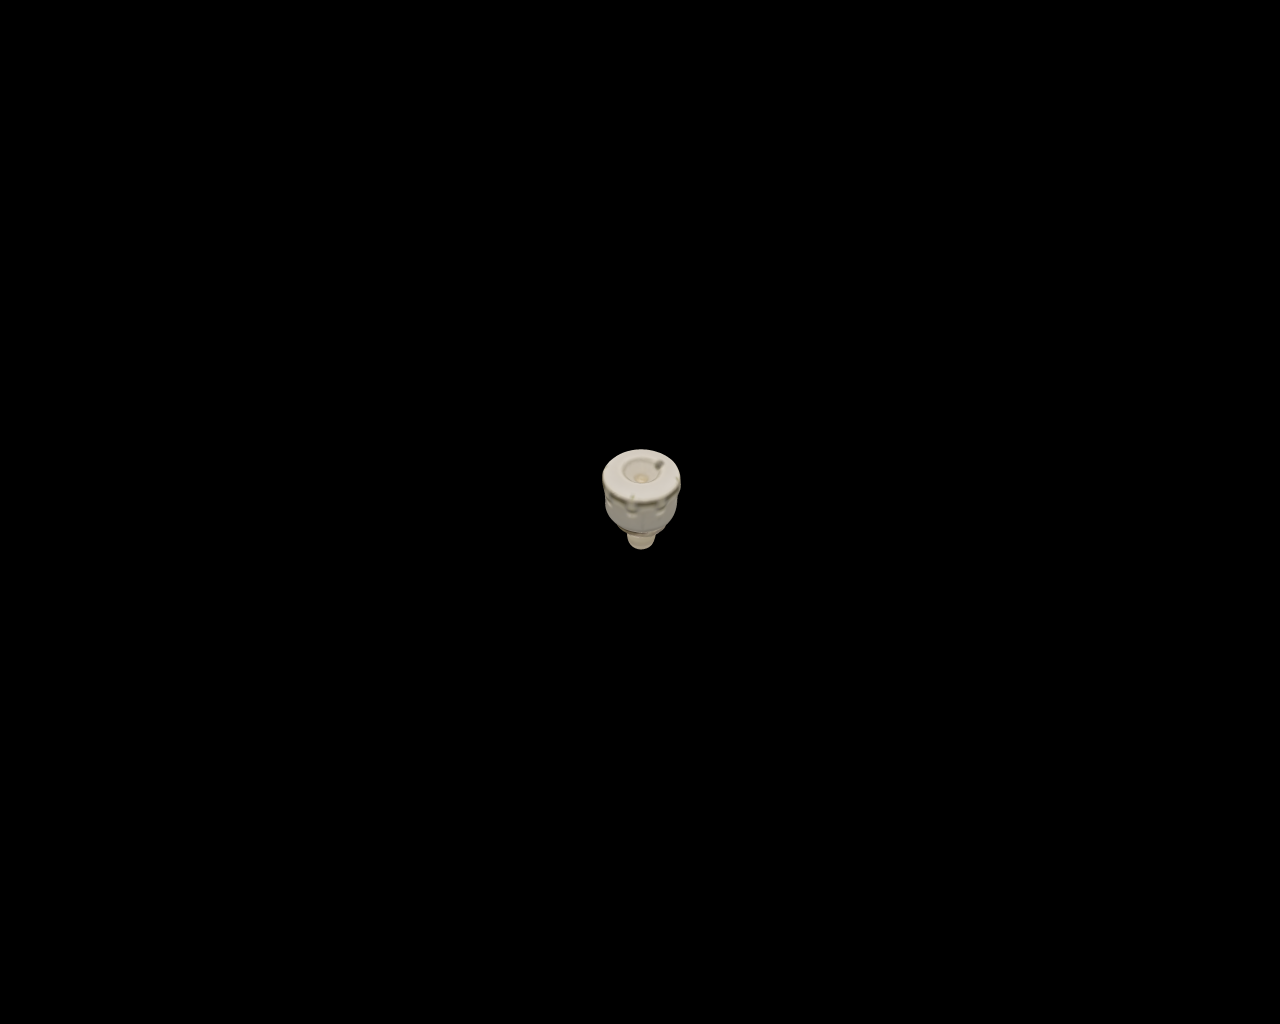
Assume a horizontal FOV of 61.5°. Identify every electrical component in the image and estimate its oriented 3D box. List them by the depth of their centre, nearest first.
[{"bbox_3d":[0.001,-0.003,0.650,0.048,0.062,0.048,0,43,0],"label":"electrical component"}]
